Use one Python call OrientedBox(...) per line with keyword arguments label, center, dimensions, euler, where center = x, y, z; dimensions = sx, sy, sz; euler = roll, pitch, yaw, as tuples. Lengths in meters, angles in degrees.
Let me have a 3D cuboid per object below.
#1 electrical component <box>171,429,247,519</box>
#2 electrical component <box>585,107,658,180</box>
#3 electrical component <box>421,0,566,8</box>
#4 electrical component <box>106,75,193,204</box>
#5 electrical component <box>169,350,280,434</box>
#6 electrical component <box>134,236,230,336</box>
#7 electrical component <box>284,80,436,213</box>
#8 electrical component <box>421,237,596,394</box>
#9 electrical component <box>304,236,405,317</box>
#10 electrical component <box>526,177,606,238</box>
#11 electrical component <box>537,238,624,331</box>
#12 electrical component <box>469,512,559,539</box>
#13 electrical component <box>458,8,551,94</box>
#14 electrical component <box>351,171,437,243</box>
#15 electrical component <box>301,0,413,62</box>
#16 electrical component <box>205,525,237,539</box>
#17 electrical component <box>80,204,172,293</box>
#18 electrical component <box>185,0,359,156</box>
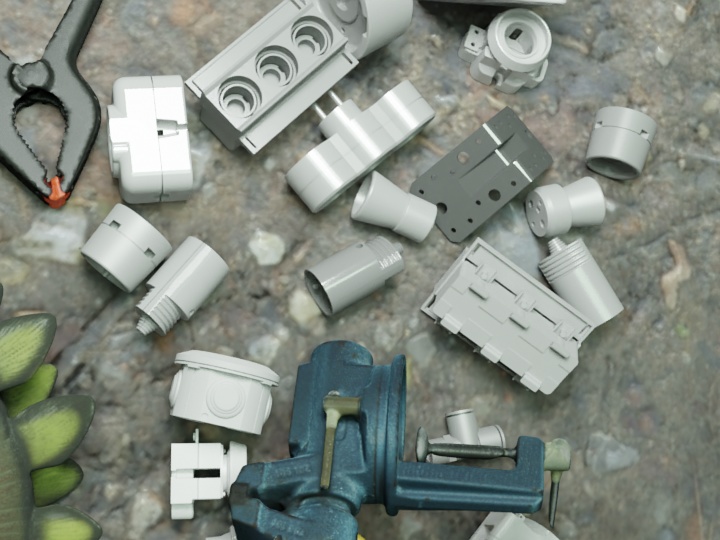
OrientedBox(label="electrical component", center=(-0.114, 0.154, 0.814), dimensions=(0.055, 0.048, 0.066), euler=(0, 78, -7))
OrientedBox(label="electrical component", center=(0.231, -0.111, 0.955), dimensions=(0.055, 0.055, 0.047), euler=(21, 78, -9))
OrientedBox(label="electrical component", center=(0.113, -0.259, 0.924), dimensions=(0.109, 0.109, 0.056), euler=(1, 102, -14))
OrientedBox(label="electrical component", center=(-0.168, -0.103, 0.851), dimensions=(0.059, 0.054, 0.095), euler=(-5, 79, -15))
OrientedBox(label="electrical component", center=(-0.104, 0.092, 0.812), dimensions=(0.080, 0.080, 0.051), euler=(14, 80, -11))
OrientedBox(label="electrical component", center=(-0.144, 0.018, 0.836), dimensions=(0.043, 0.043, 0.081), euler=(40, 72, -3))
OrientedBox(label="electrical component", center=(-0.010, -0.117, 0.895), dimensions=(0.138, 0.052, 0.073), euler=(-40, 89, -19))
OrientedBox(label="electrical component", center=(0.120, 0.043, 0.881), dimensions=(0.121, 0.063, 0.078), euler=(36, 112, -4))
OrientedBox(label="electrical component", center=(0.000, 0.000, 0.877), dimensions=(0.081, 0.043, 0.043), euler=(-29, 86, -18))
OrientedBox(label="electrical component", center=(0.178, -0.054, 0.933), dimensions=(0.055, 0.045, 0.045), euler=(-13, 81, -16))
OrientedBox(label="electrical component", center=(0.186, 0.009, 0.922), dimensions=(0.043, 0.043, 0.081), euler=(-30, 87, -18))
OrientedBox(label="electrical component", center=(0.133, 0.236, 0.855), dimensions=(0.089, 0.050, 0.055), euler=(42, 72, -2))
OrientedBox(label="electrical component", center=(0.133, -0.194, 0.946), dimensions=(0.078, 0.057, 0.058), euler=(22, 74, -9))
OrientedBox(label="electrical component", center=(0.031, -0.050, 0.897), dimensions=(0.065, 0.044, 0.044), euler=(24, 73, -13))
OrientedBox(label="electrical component", center=(0.001, -0.235, 0.898), dimensions=(0.060, 0.108, 0.108), euler=(-27, 86, -24))
OrientedBox(label="electrical component", center=(-0.086, 0.205, 0.815), dimensions=(0.061, 0.035, 0.035), euler=(-3, 79, -12))
OrientedBox(label="electrical component", center=(-0.181, -0.016, 0.829), dimensions=(0.055, 0.055, 0.047), euler=(39, 75, -3))
OrientedBox(label="electrical component", center=(-0.073, -0.156, 0.882), dimensions=(0.078, 0.063, 0.121), euler=(46, 72, -1))
